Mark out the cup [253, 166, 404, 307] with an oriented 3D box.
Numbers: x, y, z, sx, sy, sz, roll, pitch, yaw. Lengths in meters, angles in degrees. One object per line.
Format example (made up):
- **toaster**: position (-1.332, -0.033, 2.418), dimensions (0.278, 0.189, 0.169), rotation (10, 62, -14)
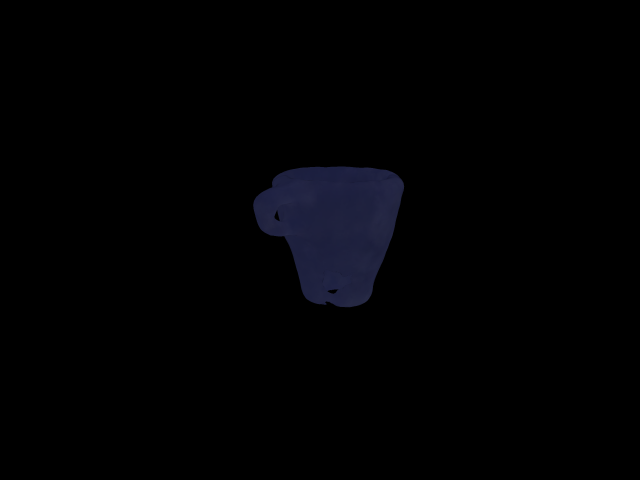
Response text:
- **cup**: position (0.004, 0.001, 0.400), dimensions (0.091, 0.095, 0.118), rotation (14, 20, 42)
